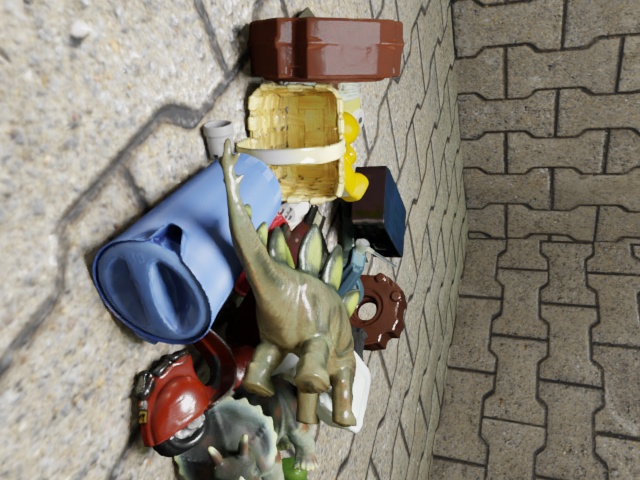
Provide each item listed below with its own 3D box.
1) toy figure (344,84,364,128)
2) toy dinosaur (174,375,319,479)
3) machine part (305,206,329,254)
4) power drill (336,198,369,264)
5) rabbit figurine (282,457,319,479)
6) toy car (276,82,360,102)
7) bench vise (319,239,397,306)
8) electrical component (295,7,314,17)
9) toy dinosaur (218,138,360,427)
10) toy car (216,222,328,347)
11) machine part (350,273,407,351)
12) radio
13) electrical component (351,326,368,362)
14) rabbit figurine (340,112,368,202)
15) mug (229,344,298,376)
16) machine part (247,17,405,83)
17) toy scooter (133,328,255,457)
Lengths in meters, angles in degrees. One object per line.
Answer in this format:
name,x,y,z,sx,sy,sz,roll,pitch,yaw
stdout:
toy figure,0.041,-0.299,1.087,0.089,0.082,0.180,-121,-164,-71
toy dinosaur,-0.083,0.278,0.807,0.405,0.131,0.192,-44,128,-70
machine part,-0.002,-0.003,1.071,0.138,0.039,0.084,67,25,-43
power drill,0.058,-0.049,1.174,0.232,0.086,0.207,10,76,-71
rabbit figurine,-0.001,0.486,0.943,0.121,0.170,0.158,-56,142,-51
toy car,0.000,-0.283,0.963,0.202,0.056,0.073,-16,109,-45
bench vise,0.026,0.099,0.979,0.240,0.129,0.224,-59,-172,39
electrical component,-0.024,-0.370,0.975,0.078,0.045,0.102,43,44,-26
toy dinosaur,-0.024,0.091,0.644,0.470,0.105,0.198,66,26,-52
toy car,-0.067,0.066,0.771,0.202,0.089,0.053,-59,-165,-15
machine part,0.101,0.154,1.172,0.056,0.180,0.179,48,48,-56
radio,0.131,-0.053,1.160,0.229,0.073,0.131,48,46,-60
electrical component,0.027,0.236,1.064,0.058,0.115,0.134,56,40,-53
rabbit figurine,0.017,-0.174,1.007,0.162,0.122,0.173,43,60,-40
mug,-0.090,0.160,0.813,0.107,0.081,0.109,-14,106,-55
machine part,0.006,-0.281,0.800,0.201,0.201,0.087,-6,111,-23
toy scooter,-0.155,0.158,0.651,0.184,0.075,0.135,-35,100,-46
